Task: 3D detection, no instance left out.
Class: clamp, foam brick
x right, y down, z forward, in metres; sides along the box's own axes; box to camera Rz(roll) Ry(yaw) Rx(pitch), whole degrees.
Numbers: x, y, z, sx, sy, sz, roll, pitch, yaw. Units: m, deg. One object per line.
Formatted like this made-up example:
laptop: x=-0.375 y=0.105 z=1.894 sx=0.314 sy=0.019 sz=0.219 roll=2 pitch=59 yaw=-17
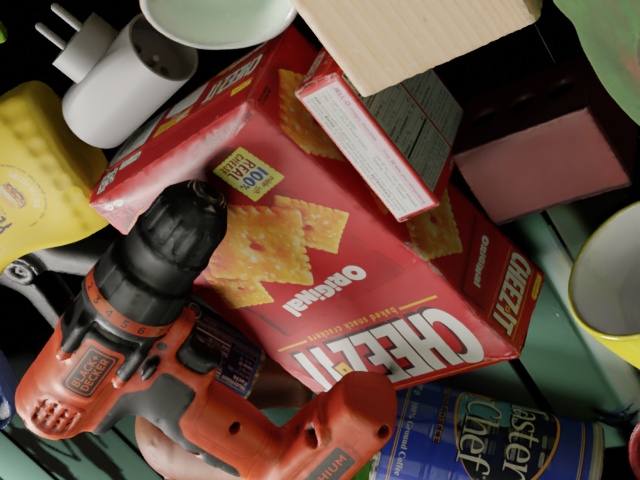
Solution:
clamp: x=-0.201 y=0.017 z=0.745 sx=0.210 sy=0.036 sz=0.165 roll=28 pitch=137 yaw=-12
foam brick: x=0.114 y=-0.051 z=0.539 sx=0.078 sy=0.053 sz=0.051 roll=-19 pitch=124 yaw=35

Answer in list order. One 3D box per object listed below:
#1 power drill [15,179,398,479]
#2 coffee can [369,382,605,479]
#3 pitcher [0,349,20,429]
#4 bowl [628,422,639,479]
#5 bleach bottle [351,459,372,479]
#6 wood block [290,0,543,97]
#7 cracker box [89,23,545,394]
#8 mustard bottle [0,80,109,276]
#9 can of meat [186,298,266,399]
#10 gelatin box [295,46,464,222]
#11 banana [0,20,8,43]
power drill: x=-0.052 y=0.071 z=0.593 sx=0.187 sy=0.057 sz=0.185 roll=31 pitch=120 yaw=-17
coffee can: x=0.108 y=0.156 z=0.716 sx=0.140 sy=0.102 sz=0.103 roll=14 pitch=137 yaw=8
pitcher: x=-0.330 y=0.057 z=0.777 sx=0.145 sy=0.149 sz=0.243 roll=45 pitch=155 yaw=45
bowl: x=0.271 y=0.116 z=0.644 sx=0.162 sy=0.055 sz=0.162 roll=11 pitch=137 yaw=11
bleach bottle: x=0.024 y=0.257 z=0.742 sx=0.103 sy=0.250 sz=0.068 roll=5 pitch=136 yaw=17
wood block: x=0.005 y=-0.173 z=0.428 sx=0.091 sy=0.090 sz=0.206 roll=-20 pitch=124 yaw=36
cracker box: x=-0.004 y=0.001 z=0.614 sx=0.213 sy=0.072 sz=0.164 roll=43 pitch=140 yaw=-22
mustard bottle: x=-0.225 y=-0.015 z=0.660 sx=0.192 sy=0.058 sz=0.096 roll=-26 pitch=115 yaw=15
can of meat: x=-0.098 y=0.069 z=0.690 sx=0.102 sy=0.057 sz=0.083 roll=-1 pitch=153 yaw=45
gelatin box: x=0.033 y=-0.066 z=0.535 sx=0.030 sy=0.073 sz=0.089 roll=-23 pitch=119 yaw=38
banana: x=-0.135 y=-0.167 z=0.533 sx=0.198 sy=0.037 sz=0.069 roll=-23 pitch=141 yaw=39
